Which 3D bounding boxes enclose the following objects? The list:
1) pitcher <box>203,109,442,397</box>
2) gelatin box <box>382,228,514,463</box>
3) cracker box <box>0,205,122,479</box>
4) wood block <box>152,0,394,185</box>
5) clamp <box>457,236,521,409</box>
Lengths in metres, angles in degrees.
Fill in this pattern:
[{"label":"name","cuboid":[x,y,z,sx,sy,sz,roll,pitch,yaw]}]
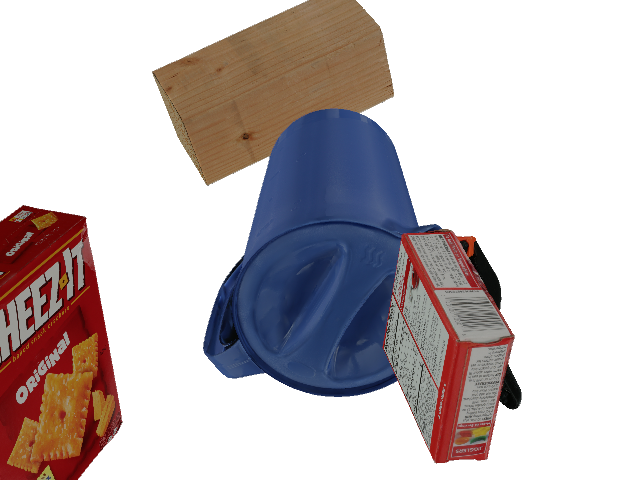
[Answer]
[{"label":"pitcher","cuboid":[0.001,-0.001,0.782,0.149,0.145,0.243,8,27,-4]},{"label":"gelatin box","cuboid":[0.059,0.048,0.506,0.030,0.073,0.089,-3,34,-13]},{"label":"cracker box","cuboid":[-0.234,0.105,0.839,0.072,0.214,0.164,8,31,19]},{"label":"wood block","cuboid":[-0.044,-0.151,1.036,0.206,0.091,0.090,-26,48,-9]},{"label":"clamp","cuboid":[0.125,0.085,0.972,0.120,0.171,0.039,-13,3,-39]}]
